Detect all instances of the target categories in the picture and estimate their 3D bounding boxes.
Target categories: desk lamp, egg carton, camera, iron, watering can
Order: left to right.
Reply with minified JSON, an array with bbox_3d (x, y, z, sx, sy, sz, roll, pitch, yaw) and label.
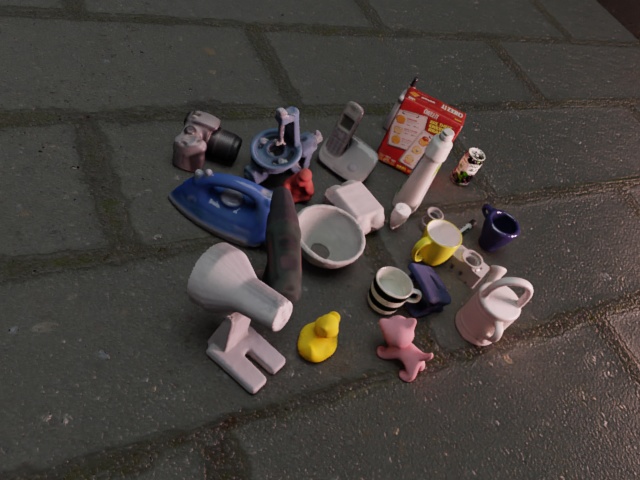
[{"bbox_3d":[-0.258,-0.231,1.339,0.137,0.100,0.143,20,48,-6],"label":"camera"},{"bbox_3d":[-0.195,-0.090,1.221,0.258,0.141,0.118,21,47,-5],"label":"iron"},{"bbox_3d":[-0.137,0.132,1.013,0.203,0.213,0.118,39,49,12],"label":"desk lamp"},{"bbox_3d":[0.083,-0.076,1.373,0.107,0.069,0.150,-23,64,-35],"label":"egg carton"},{"bbox_3d":[0.378,0.133,1.237,0.101,0.194,0.172,1,52,-21],"label":"watering can"}]

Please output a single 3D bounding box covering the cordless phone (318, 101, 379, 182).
[{"bbox_3d":[0.087,-0.244,1.435,0.147,0.185,0.094,35,48,8],"label":"cordless phone"}]

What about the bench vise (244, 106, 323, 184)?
[{"bbox_3d":[-0.079,-0.242,1.341,0.121,0.219,0.208,35,48,8],"label":"bench vise"}]

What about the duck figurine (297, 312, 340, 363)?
[{"bbox_3d":[0.005,0.182,1.116,0.077,0.086,0.105,35,48,8],"label":"duck figurine"}]

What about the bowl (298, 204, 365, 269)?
[{"bbox_3d":[0.012,0.005,1.273,0.168,0.074,0.167,12,49,-13],"label":"bowl"}]

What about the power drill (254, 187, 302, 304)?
[{"bbox_3d":[-0.088,0.042,1.111,0.076,0.208,0.229,4,51,-19],"label":"power drill"}]

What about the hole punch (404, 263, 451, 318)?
[{"bbox_3d":[0.237,0.103,1.273,0.101,0.091,0.108,-10,57,-29],"label":"hole punch"}]

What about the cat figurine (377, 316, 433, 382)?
[{"bbox_3d":[0.169,0.204,1.144,0.127,0.117,0.067,41,49,13],"label":"cat figurine"}]

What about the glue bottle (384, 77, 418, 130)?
[{"bbox_3d":[0.238,-0.390,1.625,0.037,0.173,0.078,36,48,9],"label":"glue bottle"}]

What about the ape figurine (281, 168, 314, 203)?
[{"bbox_3d":[-0.046,-0.132,1.351,0.078,0.092,0.076,27,47,1],"label":"ape figurine"}]

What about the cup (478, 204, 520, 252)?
[{"bbox_3d":[0.437,-0.025,1.460,0.092,0.095,0.117,-17,60,-32],"label":"cup"}]
